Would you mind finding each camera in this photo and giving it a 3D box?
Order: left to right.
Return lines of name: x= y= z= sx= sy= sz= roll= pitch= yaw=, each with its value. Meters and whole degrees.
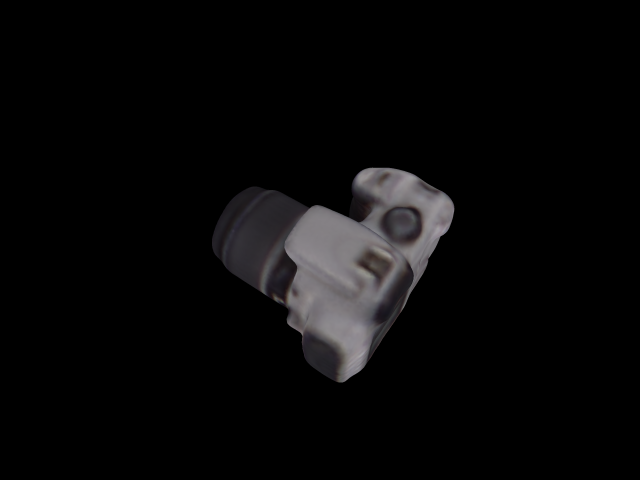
camera: x=0.004 y=0.001 z=0.400 sx=0.136 sy=0.101 sz=0.143 roll=30 pitch=67 yaw=14
